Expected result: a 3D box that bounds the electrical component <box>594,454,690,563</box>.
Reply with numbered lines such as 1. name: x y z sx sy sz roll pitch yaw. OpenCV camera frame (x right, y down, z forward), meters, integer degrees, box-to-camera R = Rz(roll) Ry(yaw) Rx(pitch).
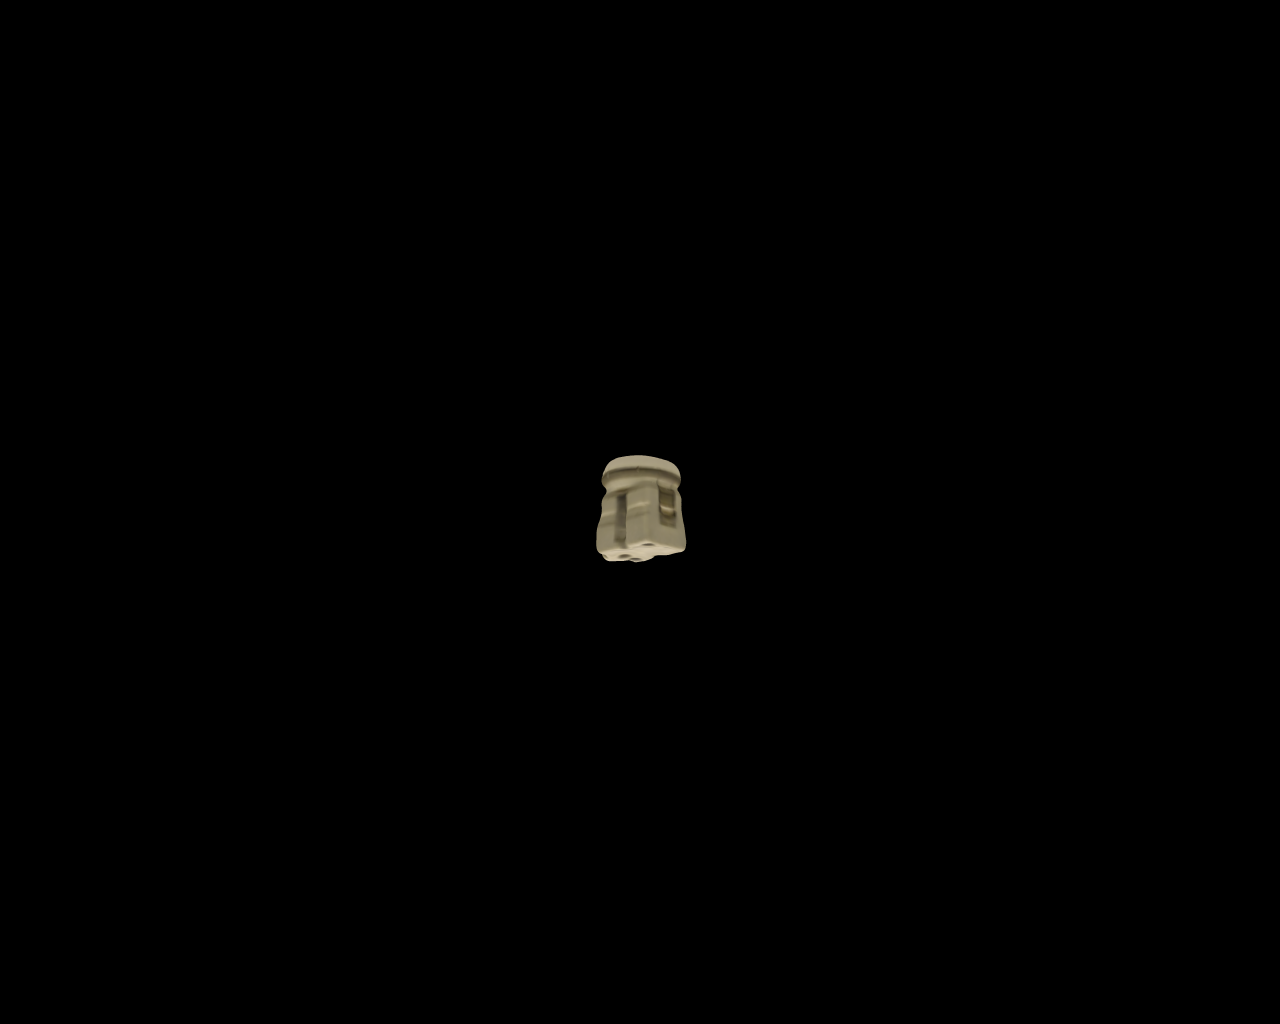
1. electrical component: 0.001 -0.003 0.650 0.066 0.055 0.048 -14 -22 40
